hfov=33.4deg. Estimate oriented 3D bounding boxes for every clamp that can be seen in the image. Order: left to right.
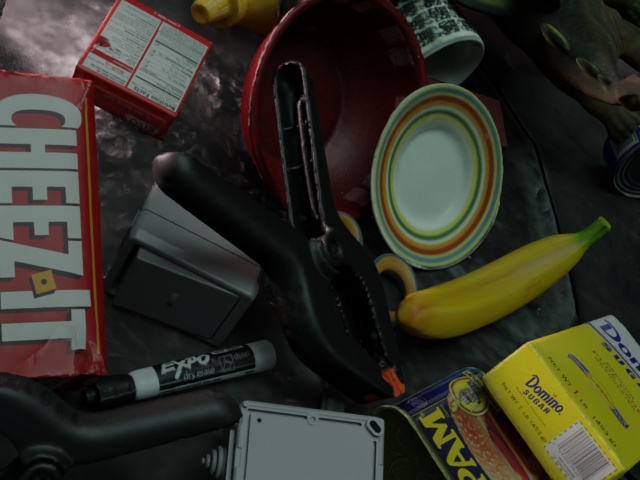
[{"bbox_3d":[-0.123,0.101,0.507,0.171,0.039,0.120,30,84,-22],"label":"clamp"},{"bbox_3d":[-0.004,0.001,0.630,0.210,0.036,0.164,59,35,-20],"label":"clamp"}]

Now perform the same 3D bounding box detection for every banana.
[{"bbox_3d":[0.115,0.031,0.730,0.197,0.070,0.037,-23,59,-34],"label":"banana"}]

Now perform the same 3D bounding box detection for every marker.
[{"bbox_3d":[-0.080,0.078,0.615,0.120,0.020,0.020,-10,62,-34],"label":"marker"}]

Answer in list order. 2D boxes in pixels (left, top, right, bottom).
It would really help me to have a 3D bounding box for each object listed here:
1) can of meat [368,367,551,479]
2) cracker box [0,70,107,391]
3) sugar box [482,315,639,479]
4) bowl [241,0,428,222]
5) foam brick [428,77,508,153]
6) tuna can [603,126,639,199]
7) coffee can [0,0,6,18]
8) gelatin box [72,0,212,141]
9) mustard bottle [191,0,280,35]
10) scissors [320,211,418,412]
[{"bbox_3d":[0.083,0.134,0.640,0.083,0.058,0.102,-19,69,-42],"label":"can of meat"},{"bbox_3d":[-0.219,-0.004,0.528,0.213,0.072,0.164,1,78,-29],"label":"cracker box"},{"bbox_3d":[0.178,0.102,0.686,0.093,0.048,0.175,55,29,16],"label":"sugar box"},{"bbox_3d":[0.000,-0.092,0.733,0.161,0.162,0.055,-16,21,-37],"label":"bowl"},{"bbox_3d":[0.096,-0.084,0.816,0.078,0.053,0.051,15,50,-20],"label":"foam brick"},{"bbox_3d":[0.282,-0.074,0.893,0.086,0.086,0.034,7,52,-26],"label":"tuna can"},{"bbox_3d":[-0.273,-0.166,0.632,0.140,0.103,0.103,-18,67,-38],"label":"coffee can"},{"bbox_3d":[-0.123,-0.119,0.734,0.073,0.030,0.089,27,47,-11],"label":"gelatin box"},{"bbox_3d":[-0.037,-0.213,0.832,0.096,0.058,0.191,52,46,-8],"label":"mustard bottle"},{"bbox_3d":[0.028,0.076,0.680,0.096,0.016,0.202,16,58,-32],"label":"scissors"}]
